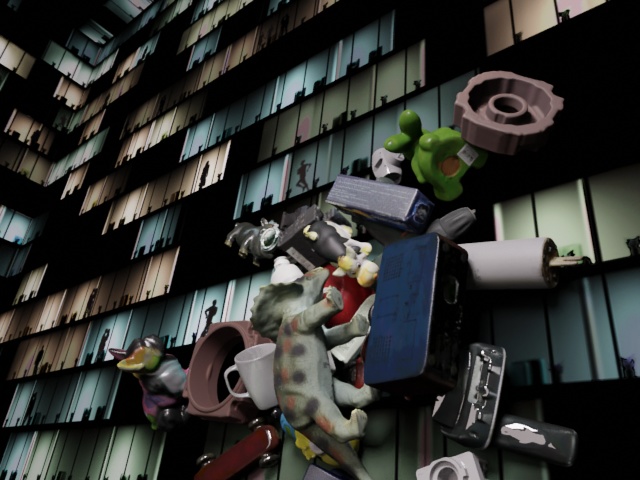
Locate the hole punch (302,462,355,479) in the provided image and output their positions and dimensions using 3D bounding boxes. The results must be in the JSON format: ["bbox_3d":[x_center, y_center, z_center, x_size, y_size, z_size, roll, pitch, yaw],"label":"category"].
[{"bbox_3d":[0.019,0.416,0.824,0.116,0.092,0.142,12,70,44],"label":"hole punch"}]

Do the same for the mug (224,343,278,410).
[{"bbox_3d":[-0.115,0.259,0.992,0.109,0.107,0.081,-20,7,-20],"label":"mug"}]

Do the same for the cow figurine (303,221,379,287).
[{"bbox_3d":[0.037,0.019,0.960,0.068,0.098,0.168,-61,34,13],"label":"cow figurine"}]

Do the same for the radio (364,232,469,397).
[{"bbox_3d":[0.143,0.108,0.795,0.131,0.073,0.229,-24,48,51],"label":"radio"}]

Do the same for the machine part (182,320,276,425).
[{"bbox_3d":[-0.186,0.271,1.116,0.201,0.087,0.201,-11,59,39],"label":"machine part"}]

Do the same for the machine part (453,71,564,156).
[{"bbox_3d":[0.315,-0.214,0.909,0.179,0.056,0.179,-3,48,3],"label":"machine part"}]

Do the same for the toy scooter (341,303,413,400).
[{"bbox_3d":[0.121,0.187,0.883,0.135,0.075,0.184,24,85,48],"label":"toy scooter"}]

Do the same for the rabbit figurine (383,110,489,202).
[{"bbox_3d":[0.194,-0.162,1.000,0.121,0.159,0.170,-60,25,10],"label":"rabbit figurine"}]

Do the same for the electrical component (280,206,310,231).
[{"bbox_3d":[-0.021,-0.037,1.166,0.119,0.074,0.048,-16,55,42],"label":"electrical component"}]

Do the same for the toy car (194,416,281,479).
[{"bbox_3d":[-0.156,0.417,1.016,0.202,0.053,0.089,-39,53,13],"label":"toy car"}]

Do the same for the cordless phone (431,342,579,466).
[{"bbox_3d":[0.259,0.221,0.738,0.184,0.088,0.146,5,68,34],"label":"cordless phone"}]

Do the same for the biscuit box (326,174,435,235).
[{"bbox_3d":[0.104,-0.066,0.963,0.203,0.059,0.063,20,81,47],"label":"biscuit box"}]

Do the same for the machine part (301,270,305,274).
[{"bbox_3d":[-0.073,0.122,1.141,0.084,0.039,0.139,19,77,43],"label":"machine part"}]

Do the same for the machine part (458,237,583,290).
[{"bbox_3d":[0.272,0.039,0.829,0.243,0.079,0.079,-5,61,41],"label":"machine part"}]

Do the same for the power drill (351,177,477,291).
[{"bbox_3d":[0.155,-0.026,0.994,0.232,0.086,0.207,-45,49,17],"label":"power drill"}]

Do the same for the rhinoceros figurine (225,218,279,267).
[{"bbox_3d":[-0.141,0.001,1.266,0.191,0.073,0.112,11,62,49],"label":"rhinoceros figurine"}]

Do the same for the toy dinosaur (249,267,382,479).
[{"bbox_3d":[-0.014,0.211,0.847,0.192,0.131,0.405,-23,59,31],"label":"toy dinosaur"}]

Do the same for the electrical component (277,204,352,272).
[{"bbox_3d":[-0.002,-0.003,1.090,0.134,0.114,0.058,-34,31,22],"label":"electrical component"}]

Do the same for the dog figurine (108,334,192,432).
[{"bbox_3d":[-0.367,0.307,1.168,0.191,0.219,0.109,-57,37,-2],"label":"dog figurine"}]

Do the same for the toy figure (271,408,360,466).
[{"bbox_3d":[-0.007,0.318,0.917,0.180,0.089,0.082,5,77,55],"label":"toy figure"}]
